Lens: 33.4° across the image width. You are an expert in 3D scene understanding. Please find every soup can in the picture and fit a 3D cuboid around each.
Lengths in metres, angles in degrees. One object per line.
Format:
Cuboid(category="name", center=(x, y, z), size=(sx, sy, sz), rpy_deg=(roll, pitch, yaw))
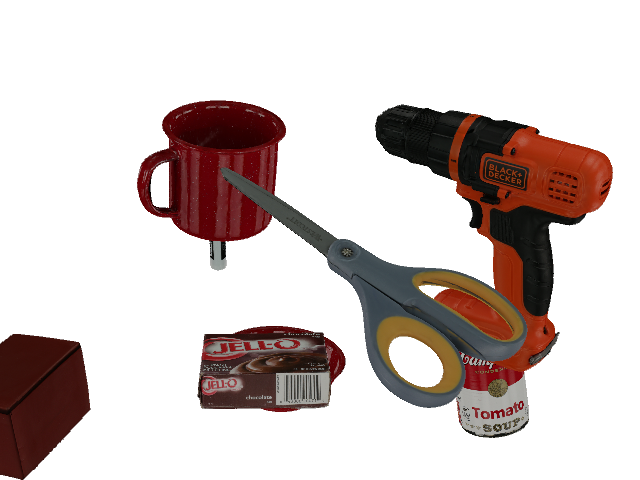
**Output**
Cuboid(category="soup can", center=(0.157, 0.124, 0.999), size=(0.068, 0.102, 0.068), rpy_deg=(-9, 18, 3))

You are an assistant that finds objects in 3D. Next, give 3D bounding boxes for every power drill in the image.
Cuboid(category="power drill", center=(0.120, -0.004, 0.813), size=(0.185, 0.188, 0.057), rpy_deg=(20, 35, 30))

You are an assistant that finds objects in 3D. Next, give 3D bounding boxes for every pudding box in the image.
Cuboid(category="pudding box", center=(-0.049, 0.113, 0.941), size=(0.113, 0.039, 0.090), rpy_deg=(1, 18, -4))

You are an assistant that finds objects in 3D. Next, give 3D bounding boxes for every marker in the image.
Cuboid(category="marker", center=(-0.116, -0.017, 1.196), size=(0.020, 0.121, 0.020), rpy_deg=(2, 41, -2))

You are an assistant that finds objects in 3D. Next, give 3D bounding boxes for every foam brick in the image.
Cuboid(category="foam brick", center=(-0.188, 0.101, 0.666), size=(0.053, 0.051, 0.078), rpy_deg=(7, 28, 22))

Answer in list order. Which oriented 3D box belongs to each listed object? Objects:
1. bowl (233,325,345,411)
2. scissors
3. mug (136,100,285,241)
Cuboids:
Cuboid(category="bowl", center=(-0.051, 0.166, 1.327), size=(0.162, 0.055, 0.162), rpy_deg=(3, 22, -2))
Cuboid(category="scissors", center=(0.013, 0.026, 0.585), size=(0.202, 0.096, 0.016), rpy_deg=(23, -40, 12))
Cuboid(category="mug", center=(-0.085, -0.049, 0.814), size=(0.117, 0.081, 0.093), rpy_deg=(-17, 37, -33))
